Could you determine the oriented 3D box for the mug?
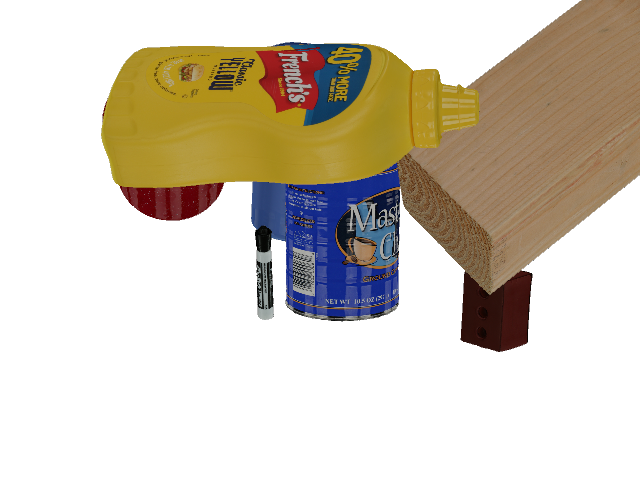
[{"bbox_3d":[-0.104,-0.076,0.784,0.093,0.117,0.081,23,-27,5],"label":"mug"}]

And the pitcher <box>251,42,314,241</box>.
[{"bbox_3d":[-0.015,-0.123,1.365,0.144,0.243,0.149,-2,25,-22],"label":"pitcher"}]

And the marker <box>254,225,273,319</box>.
[{"bbox_3d":[-0.064,0.036,1.209,0.020,0.121,0.020,0,33,0],"label":"marker"}]

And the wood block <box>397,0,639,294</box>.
[{"bbox_3d":[0.157,-0.073,0.686,0.206,0.091,0.090,-38,-26,-10],"label":"wood block"}]

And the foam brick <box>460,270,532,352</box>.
[{"bbox_3d":[0.182,0.069,1.104,0.053,0.078,0.051,13,19,42],"label":"foam brick"}]

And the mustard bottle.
[{"bbox_3d":[-0.013,-0.068,0.567,0.192,0.058,0.096,1,39,11],"label":"mustard bottle"}]

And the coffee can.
[{"bbox_3d":[0.019,-0.011,0.941,0.103,0.140,0.103,0,15,0],"label":"coffee can"}]
